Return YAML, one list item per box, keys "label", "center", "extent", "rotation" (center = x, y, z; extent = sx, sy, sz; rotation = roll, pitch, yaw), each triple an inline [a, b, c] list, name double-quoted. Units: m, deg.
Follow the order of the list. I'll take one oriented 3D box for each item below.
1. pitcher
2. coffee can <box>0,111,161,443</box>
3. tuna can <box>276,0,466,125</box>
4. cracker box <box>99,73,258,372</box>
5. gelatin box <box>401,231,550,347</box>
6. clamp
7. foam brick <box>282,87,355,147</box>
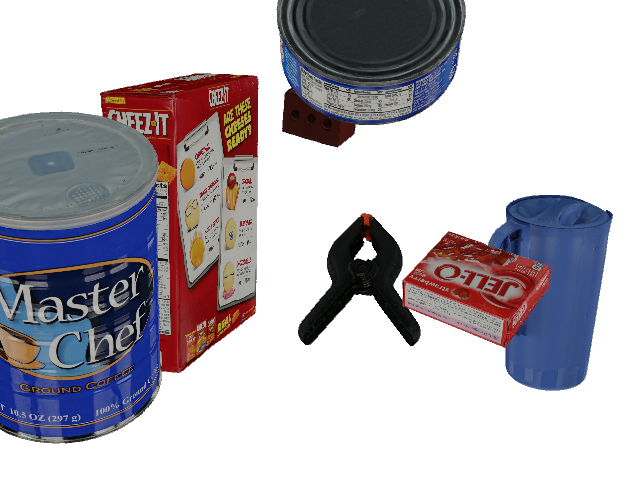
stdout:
- label: "pitcher"
  center: [0.294, 0.071, 1.395]
  extent: [0.149, 0.243, 0.144]
  rotation: [5, 21, 14]
- label: "coffee can"
  center: [-0.135, 0.019, 0.553]
  extent: [0.103, 0.140, 0.103]
  rotation: [3, 34, -2]
- label: "tuna can"
  center: [0.023, -0.096, 0.496]
  extent: [0.086, 0.086, 0.034]
  rotation: [0, -30, 1]
- label: "cracker box"
  center: [-0.110, -0.021, 0.865]
  extent: [0.072, 0.214, 0.164]
  rotation: [5, 15, 18]
- label: "gelatin box"
  center: [0.117, 0.034, 0.802]
  extent: [0.089, 0.030, 0.073]
  rotation: [21, 43, 27]
- label: "clamp"
  center: [0.053, 0.044, 1.096]
  extent: [0.120, 0.171, 0.039]
  rotation: [10, -38, 9]
- label: "foam brick"
  center: [-0.001, -0.152, 1.278]
  extent: [0.078, 0.053, 0.051]
  rotation: [18, 32, 21]
